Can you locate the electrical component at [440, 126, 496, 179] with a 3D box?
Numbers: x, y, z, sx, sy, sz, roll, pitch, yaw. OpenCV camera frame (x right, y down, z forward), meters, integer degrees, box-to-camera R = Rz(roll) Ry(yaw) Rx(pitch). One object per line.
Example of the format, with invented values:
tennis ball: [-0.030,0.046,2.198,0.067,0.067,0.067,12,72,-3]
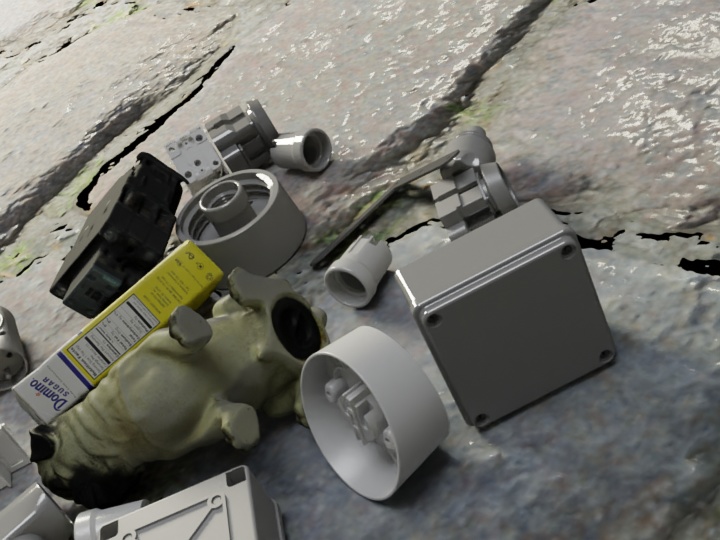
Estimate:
electrical component: [0.090,-0.093,0.883,0.043,0.043,0.062,-7,41,25]

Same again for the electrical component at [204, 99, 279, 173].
electrical component: [-0.110,-0.128,1.038,0.057,0.058,0.078,-31,37,-1]

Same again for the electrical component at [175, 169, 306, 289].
electrical component: [-0.108,-0.042,0.930,0.108,0.060,0.108,-17,38,14]

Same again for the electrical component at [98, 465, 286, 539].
electrical component: [-0.100,0.189,0.651,0.109,0.056,0.108,-24,37,5]

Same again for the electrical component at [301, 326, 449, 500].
electrical component: [0.007,0.087,0.677,0.064,0.099,0.099,-36,37,-22]

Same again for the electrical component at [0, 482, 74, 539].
electrical component: [-0.232,0.195,0.736,0.077,0.044,0.079,-41,39,-18]

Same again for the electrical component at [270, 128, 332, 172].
electrical component: [-0.056,-0.111,1.000,0.046,0.040,0.040,5,47,44]

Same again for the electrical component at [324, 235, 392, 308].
electrical component: [0.000,0.000,0.832,0.040,0.040,0.046,2,40,33]

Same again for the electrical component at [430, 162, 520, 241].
electrical component: [0.090,-0.053,0.834,0.055,0.048,0.066,-27,37,14]

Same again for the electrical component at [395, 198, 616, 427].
electrical component: [0.093,0.028,0.682,0.109,0.108,0.056,-27,34,0]

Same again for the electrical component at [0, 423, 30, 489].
electrical component: [-0.305,0.147,0.842,0.081,0.042,0.063,-28,33,-2]

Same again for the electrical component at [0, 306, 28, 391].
electrical component: [-0.335,0.077,0.942,0.079,0.044,0.077,-33,37,-6]

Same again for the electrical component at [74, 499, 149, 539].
electrical component: [-0.162,0.176,0.721,0.046,0.040,0.040,-17,38,5]

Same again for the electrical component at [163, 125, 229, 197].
electrical component: [-0.150,-0.098,1.010,0.042,0.064,0.081,-31,78,-5]
